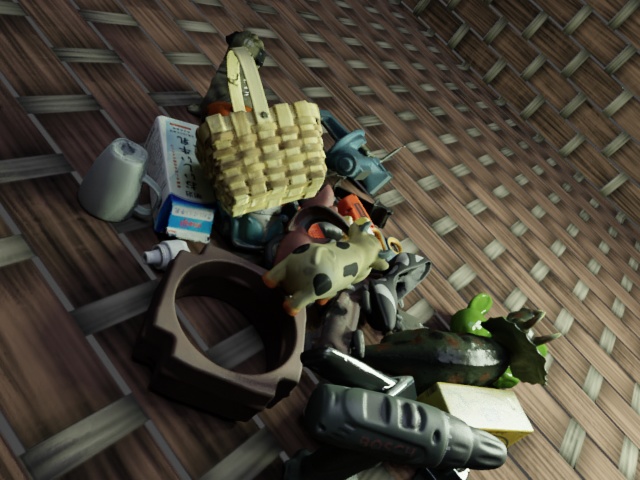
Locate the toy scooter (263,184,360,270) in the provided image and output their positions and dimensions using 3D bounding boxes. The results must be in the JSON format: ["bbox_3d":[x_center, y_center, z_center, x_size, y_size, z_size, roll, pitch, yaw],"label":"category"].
[{"bbox_3d":[-0.002,-0.003,0.873,0.135,0.184,0.075,23,-15,20],"label":"toy scooter"}]

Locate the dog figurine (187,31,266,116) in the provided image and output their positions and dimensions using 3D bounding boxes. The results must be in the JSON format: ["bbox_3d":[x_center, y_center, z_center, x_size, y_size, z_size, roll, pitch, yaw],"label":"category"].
[{"bbox_3d":[-0.147,-0.279,1.031,0.172,0.190,0.121,47,35,7],"label":"dog figurine"}]

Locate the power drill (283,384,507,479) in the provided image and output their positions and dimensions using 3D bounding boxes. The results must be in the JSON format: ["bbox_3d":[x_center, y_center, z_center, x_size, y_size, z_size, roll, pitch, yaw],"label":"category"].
[{"bbox_3d":[0.067,0.255,0.623,0.232,0.207,0.086,25,44,-17],"label":"power drill"}]

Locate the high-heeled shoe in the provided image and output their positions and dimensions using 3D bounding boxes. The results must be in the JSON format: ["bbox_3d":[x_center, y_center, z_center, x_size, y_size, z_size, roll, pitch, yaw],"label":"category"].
[{"bbox_3d":[0.151,0.092,0.946,0.145,0.086,0.249,-1,25,-4],"label":"high-heeled shoe"}]

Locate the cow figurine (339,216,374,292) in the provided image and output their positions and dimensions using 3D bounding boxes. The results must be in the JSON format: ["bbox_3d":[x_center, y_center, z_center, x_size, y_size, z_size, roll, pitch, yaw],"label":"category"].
[{"bbox_3d":[0.043,0.042,0.935,0.167,0.068,0.098,-56,132,-36],"label":"cow figurine"}]

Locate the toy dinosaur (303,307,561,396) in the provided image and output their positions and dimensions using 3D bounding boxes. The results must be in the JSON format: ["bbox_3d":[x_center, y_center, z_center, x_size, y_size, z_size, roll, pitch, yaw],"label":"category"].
[{"bbox_3d":[0.194,0.179,0.808,0.405,0.192,0.131,0,68,-32],"label":"toy dinosaur"}]

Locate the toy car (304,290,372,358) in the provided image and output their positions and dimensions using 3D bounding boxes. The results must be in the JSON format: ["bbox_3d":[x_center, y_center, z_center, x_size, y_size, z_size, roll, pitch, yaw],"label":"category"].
[{"bbox_3d":[0.028,0.120,0.810,0.202,0.089,0.053,-61,143,-68],"label":"toy car"}]

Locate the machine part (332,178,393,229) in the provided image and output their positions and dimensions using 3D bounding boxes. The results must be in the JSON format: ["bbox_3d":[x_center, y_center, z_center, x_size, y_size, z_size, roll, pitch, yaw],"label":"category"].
[{"bbox_3d":[0.086,-0.077,1.135,0.139,0.084,0.039,34,66,7],"label":"machine part"}]

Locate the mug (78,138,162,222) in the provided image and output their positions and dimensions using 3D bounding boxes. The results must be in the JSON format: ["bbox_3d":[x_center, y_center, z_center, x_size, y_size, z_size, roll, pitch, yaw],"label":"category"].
[{"bbox_3d":[-0.277,-0.083,0.763,0.109,0.107,0.081,31,37,-9],"label":"mug"}]

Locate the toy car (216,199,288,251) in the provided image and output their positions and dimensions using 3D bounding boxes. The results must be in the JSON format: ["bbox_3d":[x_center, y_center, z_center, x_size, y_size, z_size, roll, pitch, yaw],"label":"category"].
[{"bbox_3d":[-0.112,-0.066,0.904,0.109,0.103,0.162,7,48,-40],"label":"toy car"}]

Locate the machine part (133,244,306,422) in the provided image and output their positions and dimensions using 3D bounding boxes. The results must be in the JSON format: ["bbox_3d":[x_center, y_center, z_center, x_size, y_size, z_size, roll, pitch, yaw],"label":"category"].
[{"bbox_3d":[-0.124,0.118,0.702,0.201,0.087,0.201,28,37,-19],"label":"machine part"}]

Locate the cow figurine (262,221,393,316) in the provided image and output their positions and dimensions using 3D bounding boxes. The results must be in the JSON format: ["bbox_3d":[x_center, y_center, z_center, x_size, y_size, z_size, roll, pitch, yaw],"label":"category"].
[{"bbox_3d":[0.021,0.034,0.765,0.085,0.127,0.195,56,24,15],"label":"cow figurine"}]

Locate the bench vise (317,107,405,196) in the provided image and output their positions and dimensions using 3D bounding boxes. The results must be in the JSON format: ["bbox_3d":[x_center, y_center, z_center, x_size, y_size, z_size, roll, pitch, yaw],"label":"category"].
[{"bbox_3d":[0.062,-0.214,1.222,0.240,0.129,0.223,51,33,9],"label":"bench vise"}]

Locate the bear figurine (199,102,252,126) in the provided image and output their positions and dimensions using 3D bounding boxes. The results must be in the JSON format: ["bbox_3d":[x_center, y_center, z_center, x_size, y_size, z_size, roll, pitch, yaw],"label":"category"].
[{"bbox_3d":[-0.116,-0.179,0.970,0.196,0.120,0.132,6,67,-31],"label":"bear figurine"}]

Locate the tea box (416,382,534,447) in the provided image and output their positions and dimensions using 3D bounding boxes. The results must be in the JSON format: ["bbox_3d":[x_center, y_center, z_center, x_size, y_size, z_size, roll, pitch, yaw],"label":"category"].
[{"bbox_3d":[0.203,0.258,0.758,0.169,0.098,0.068,13,41,-32],"label":"tea box"}]

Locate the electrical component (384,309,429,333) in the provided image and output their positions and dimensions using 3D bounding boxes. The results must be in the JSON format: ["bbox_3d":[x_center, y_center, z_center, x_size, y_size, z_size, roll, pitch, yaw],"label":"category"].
[{"bbox_3d":[0.163,0.161,0.956,0.102,0.045,0.078,29,37,-15],"label":"electrical component"}]

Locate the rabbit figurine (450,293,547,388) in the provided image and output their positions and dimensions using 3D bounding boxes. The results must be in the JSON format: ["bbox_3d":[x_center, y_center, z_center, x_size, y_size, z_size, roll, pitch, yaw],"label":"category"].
[{"bbox_3d":[0.321,0.172,1.025,0.170,0.121,0.159,29,29,-20],"label":"rabbit figurine"}]

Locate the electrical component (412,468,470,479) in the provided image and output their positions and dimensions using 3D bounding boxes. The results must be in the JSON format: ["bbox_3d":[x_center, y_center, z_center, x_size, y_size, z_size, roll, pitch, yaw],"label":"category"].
[{"bbox_3d":[0.176,0.324,0.785,0.075,0.047,0.119,51,34,17],"label":"electrical component"}]

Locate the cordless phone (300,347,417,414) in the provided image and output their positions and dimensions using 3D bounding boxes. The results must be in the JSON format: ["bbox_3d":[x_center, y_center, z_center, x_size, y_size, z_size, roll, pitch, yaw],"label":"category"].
[{"bbox_3d":[0.020,0.190,0.681,0.184,0.147,0.089,38,48,-33],"label":"cordless phone"}]
